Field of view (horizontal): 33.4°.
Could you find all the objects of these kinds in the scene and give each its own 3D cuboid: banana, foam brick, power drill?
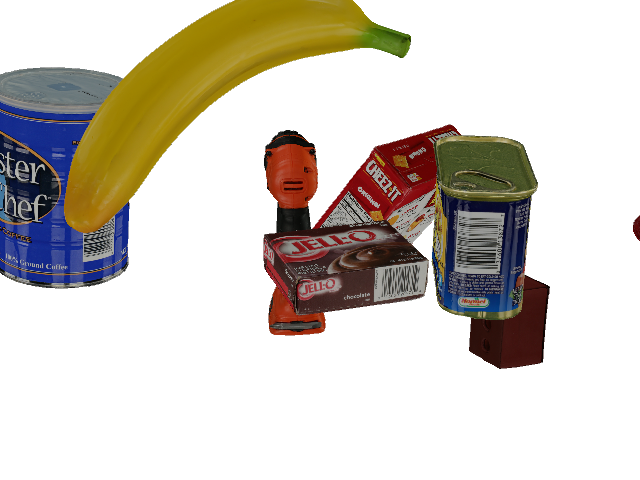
[{"bbox_3d":[-0.051,-0.077,0.519,0.197,0.070,0.037,-33,-32,-18],"label":"banana"},{"bbox_3d":[0.176,0.074,1.000,0.051,0.078,0.053,-7,18,-27],"label":"foam brick"},{"bbox_3d":[-0.029,-0.011,1.072,0.057,0.188,0.184,-3,17,0],"label":"power drill"}]

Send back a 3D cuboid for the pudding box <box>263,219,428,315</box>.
[{"bbox_3d":[0.019,0.020,0.866,0.113,0.039,0.090,-5,25,-19],"label":"pudding box"}]

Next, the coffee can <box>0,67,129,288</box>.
[{"bbox_3d":[-0.193,-0.049,0.798,0.103,0.140,0.103,5,22,-2],"label":"coffee can"}]

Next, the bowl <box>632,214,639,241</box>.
[{"bbox_3d":[0.417,0.015,1.149,0.162,0.055,0.162,-1,25,0],"label":"bowl"}]

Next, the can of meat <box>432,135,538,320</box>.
[{"bbox_3d":[0.098,-0.009,0.661,0.057,0.084,0.102,2,24,2],"label":"can of meat"}]

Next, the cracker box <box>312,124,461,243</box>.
[{"bbox_3d":[0.071,-0.031,1.247,0.163,0.072,0.214,-22,-23,-49],"label":"cracker box"}]
